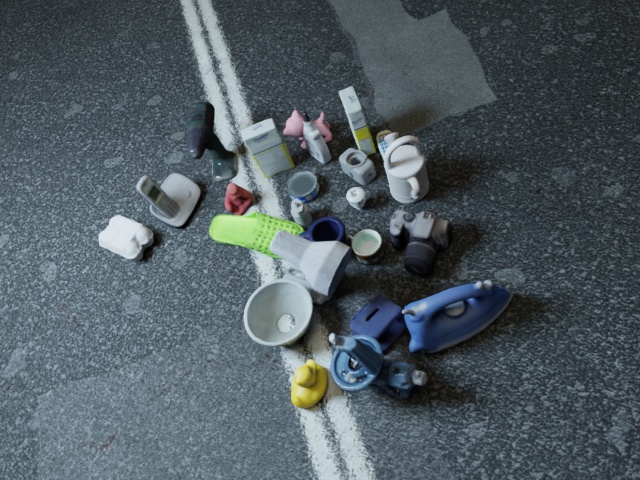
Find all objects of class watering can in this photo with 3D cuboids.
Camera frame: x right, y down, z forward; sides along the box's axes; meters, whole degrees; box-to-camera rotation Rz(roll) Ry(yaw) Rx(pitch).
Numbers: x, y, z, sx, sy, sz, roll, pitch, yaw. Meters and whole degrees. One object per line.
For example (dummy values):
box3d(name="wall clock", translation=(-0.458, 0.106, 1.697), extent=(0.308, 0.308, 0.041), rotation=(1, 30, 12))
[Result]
box3d(name="watering can", translation=(0.204, -0.188, 1.404), extent=(0.101, 0.194, 0.172), rotation=(-40, 57, -10))

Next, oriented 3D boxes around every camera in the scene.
box3d(name="camera", translation=(0.224, 0.004, 1.336), extent=(0.142, 0.101, 0.137), rotation=(11, 63, 22))

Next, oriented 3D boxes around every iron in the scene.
box3d(name="iron", translation=(0.288, 0.137, 1.211), extent=(0.258, 0.142, 0.118), rotation=(-24, 56, 1))

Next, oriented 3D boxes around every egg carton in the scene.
box3d(name="egg carton", translation=(-0.534, -0.006, 1.583), extent=(0.150, 0.069, 0.107), rotation=(19, 66, 26))

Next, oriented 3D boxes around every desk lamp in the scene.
box3d(name="desk lamp", translation=(-0.019, 0.063, 1.303), extent=(0.202, 0.214, 0.118), rotation=(19, 66, 26))

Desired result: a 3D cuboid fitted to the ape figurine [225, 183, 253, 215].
box3d(name="ape figurine", translation=(-0.226, -0.119, 1.548), extent=(0.077, 0.092, 0.076), rotation=(-15, 56, 7))

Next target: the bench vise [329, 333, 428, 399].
box3d(name="bench vise", translation=(0.106, 0.238, 1.154), extent=(0.207, 0.220, 0.121), rotation=(-7, 58, 12))

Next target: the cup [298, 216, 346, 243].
box3d(name="cup", translation=(0.013, 0.005, 1.401), extent=(0.117, 0.095, 0.091), rotation=(-6, 58, 13))

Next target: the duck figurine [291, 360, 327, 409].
box3d(name="duck figurine", translation=(-0.031, 0.306, 1.233), extent=(0.077, 0.086, 0.105), rotation=(18, 66, 25))

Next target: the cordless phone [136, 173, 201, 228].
box3d(name="cordless phone", translation=(-0.415, -0.134, 1.557), extent=(0.094, 0.185, 0.148), rotation=(11, 63, 22))

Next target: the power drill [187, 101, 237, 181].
box3d(name="power drill", translation=(-0.303, -0.261, 1.588), extent=(0.075, 0.209, 0.229), rotation=(-13, 57, 9))

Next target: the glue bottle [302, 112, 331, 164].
box3d(name="glue bottle", translation=(-0.019, -0.281, 1.539), extent=(0.037, 0.173, 0.078), rotation=(-41, 57, -10))

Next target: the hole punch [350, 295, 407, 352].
box3d(name="hole punch", translation=(0.124, 0.179, 1.263), extent=(0.109, 0.091, 0.100), rotation=(-44, 58, -12))

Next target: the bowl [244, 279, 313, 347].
box3d(name="bowl", translation=(-0.088, 0.179, 1.335), extent=(0.167, 0.075, 0.167), rotation=(-7, 58, 12))

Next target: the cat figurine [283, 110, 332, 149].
box3d(name="cat figurine", translation=(-0.039, -0.318, 1.601), extent=(0.127, 0.118, 0.067), rotation=(-19, 56, 4))
